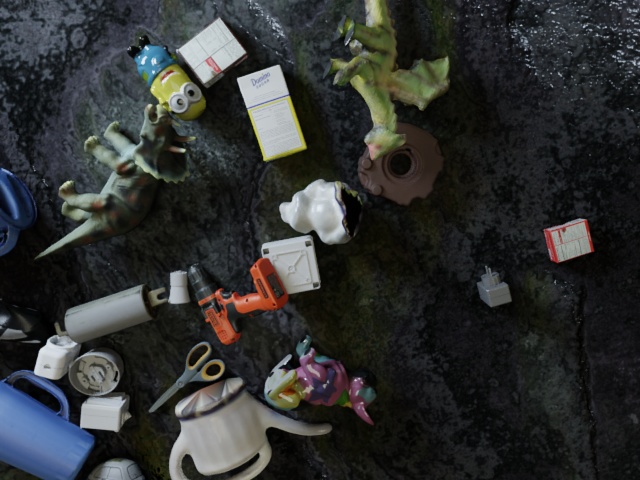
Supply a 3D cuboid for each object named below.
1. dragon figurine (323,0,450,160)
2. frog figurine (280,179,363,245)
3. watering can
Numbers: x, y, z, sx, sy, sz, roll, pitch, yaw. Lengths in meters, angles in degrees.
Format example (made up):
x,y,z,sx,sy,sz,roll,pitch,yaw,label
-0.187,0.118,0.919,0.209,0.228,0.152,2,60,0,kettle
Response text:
x,y,z,sx,sy,sz,roll,pitch,yaw,label
0.148,-0.360,1.026,0.242,0.122,0.413,20,82,-14,dragon figurine
0.003,-0.054,1.068,0.158,0.125,0.136,-11,110,36,frog figurine
-0.161,0.397,1.102,0.349,0.104,0.223,-22,97,-13,watering can
